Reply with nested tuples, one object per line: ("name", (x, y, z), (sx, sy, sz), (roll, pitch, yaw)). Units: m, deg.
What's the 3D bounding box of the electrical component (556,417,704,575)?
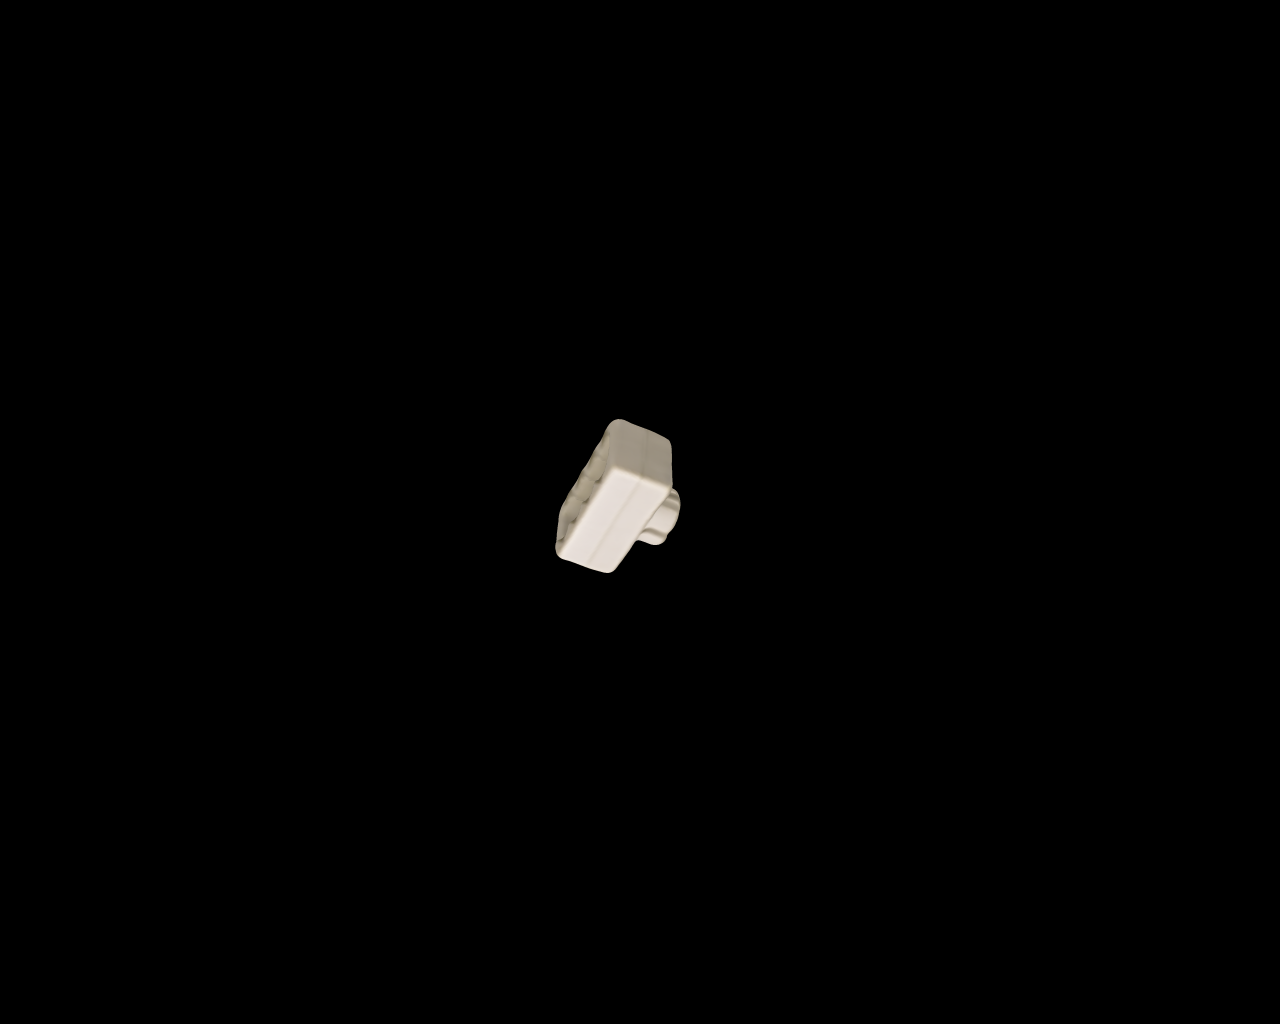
("electrical component", (0.001, -0.003, 0.650), (0.076, 0.047, 0.083), (20, -50, -17))
